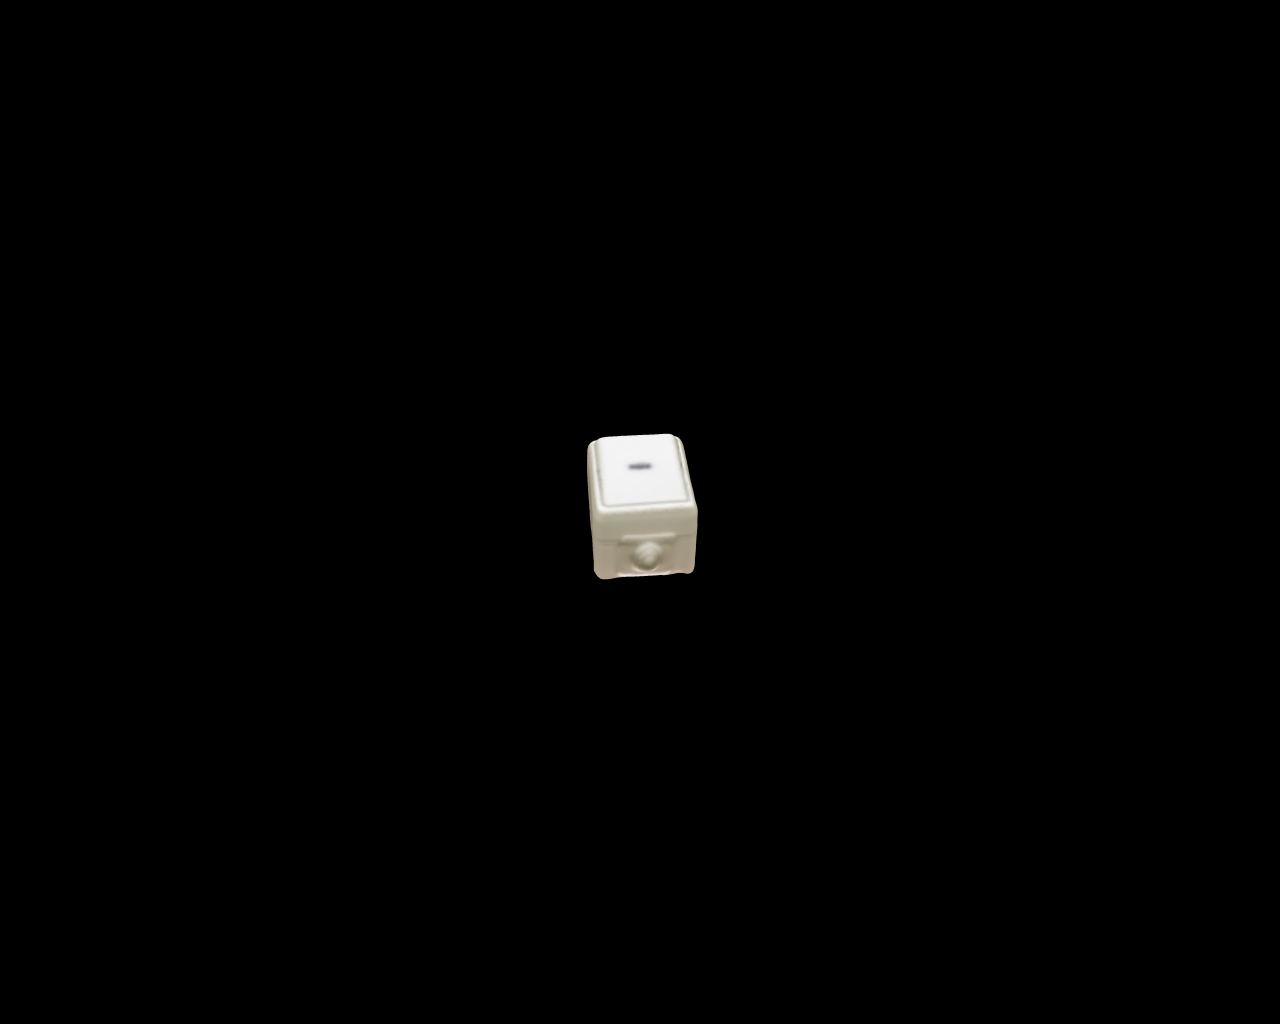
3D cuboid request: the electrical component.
[{"bbox_3d":[0.001,-0.003,0.650,0.062,0.061,0.096,-3,37,-4],"label":"electrical component"}]
